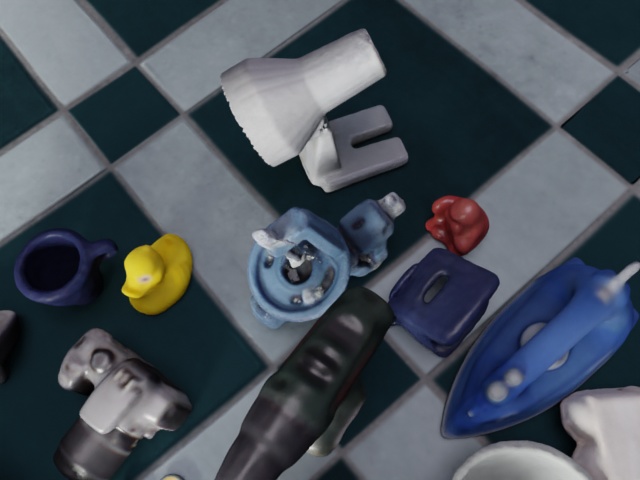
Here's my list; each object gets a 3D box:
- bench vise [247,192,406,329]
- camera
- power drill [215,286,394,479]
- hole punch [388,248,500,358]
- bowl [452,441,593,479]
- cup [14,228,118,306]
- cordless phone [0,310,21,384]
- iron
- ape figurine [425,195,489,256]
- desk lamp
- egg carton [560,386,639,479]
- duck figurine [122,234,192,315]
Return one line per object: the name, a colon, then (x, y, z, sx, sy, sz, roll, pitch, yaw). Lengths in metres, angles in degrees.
bench vise: (-0.004, -0.004, 0.629, 0.121, 0.220, 0.207, 34, 74, 16)
camera: (-0.240, 0.189, 0.633, 0.143, 0.101, 0.137, 33, 74, 16)
power drill: (-0.007, 0.160, 0.570, 0.075, 0.208, 0.230, 31, 73, 15)
hole punch: (0.137, 0.068, 0.660, 0.101, 0.091, 0.109, 37, 75, 17)
bowl: (0.201, 0.291, 0.575, 0.167, 0.075, 0.167, -1, 68, 4)
cup: (-0.293, 0.038, 0.700, 0.118, 0.095, 0.091, -23, 68, -5)
cordless phone: (-0.443, 0.108, 0.634, 0.147, 0.185, 0.094, -11, 68, 0)
iron: (0.232, 0.118, 0.606, 0.258, 0.141, 0.118, -39, 71, -11)
ape figurine: (0.170, -0.024, 0.693, 0.076, 0.092, 0.078, -1, 68, 4)
desk lamp: (0.001, -0.152, 0.691, 0.203, 0.214, 0.118, -21, 68, -4)
egg carton: (0.333, 0.208, 0.601, 0.150, 0.069, 0.107, -5, 68, 2)
duck figurine: (-0.205, 0.033, 0.700, 0.077, 0.086, 0.105, 21, 71, 12)
